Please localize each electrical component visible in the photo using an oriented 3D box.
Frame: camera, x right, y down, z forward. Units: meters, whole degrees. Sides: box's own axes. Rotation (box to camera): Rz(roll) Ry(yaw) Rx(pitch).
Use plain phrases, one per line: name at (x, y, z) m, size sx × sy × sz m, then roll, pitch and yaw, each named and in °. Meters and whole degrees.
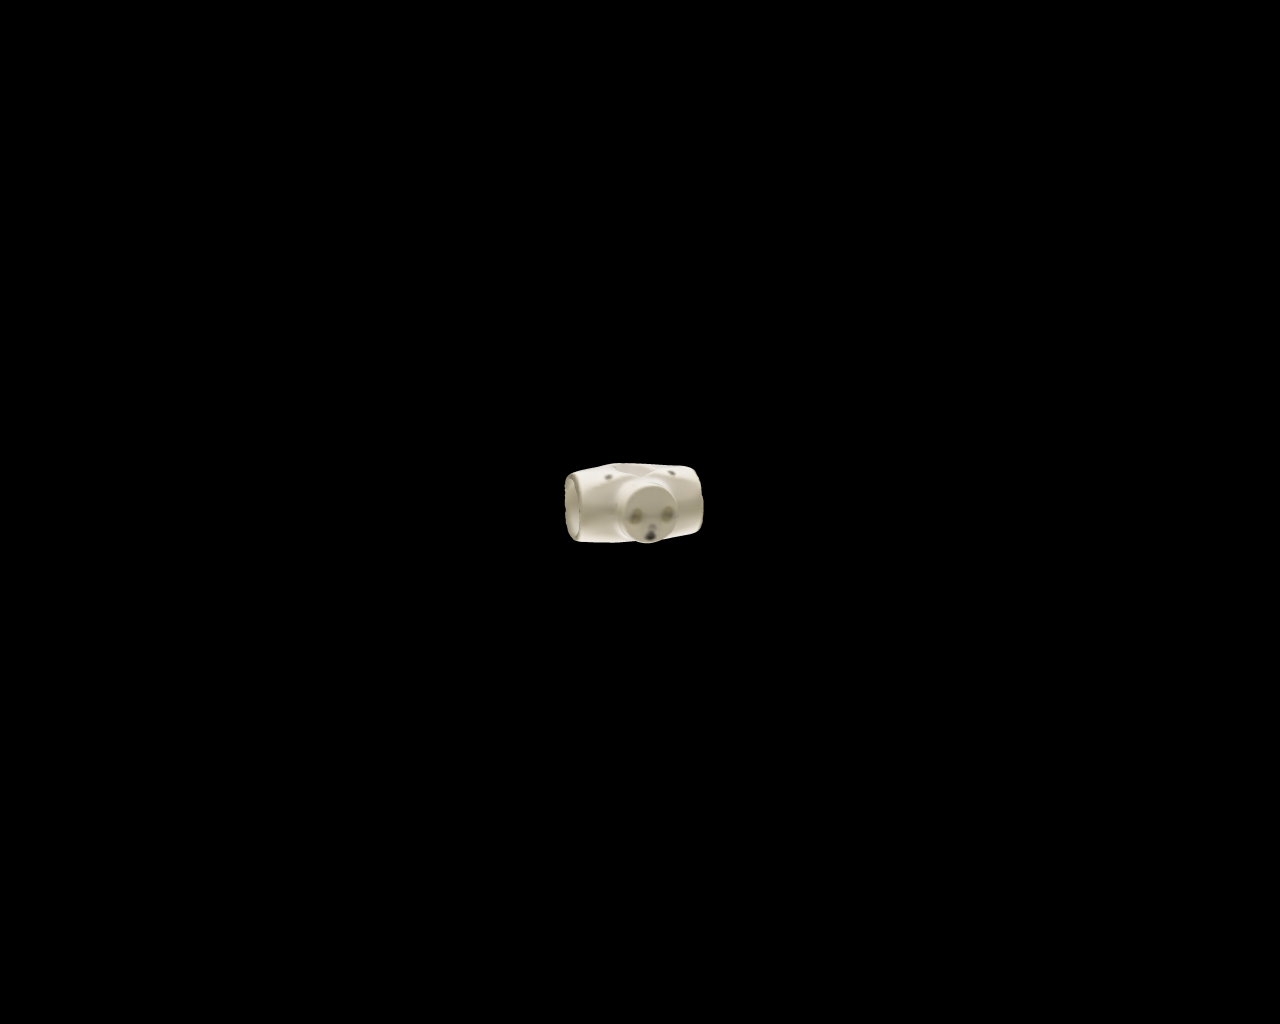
electrical component at (0.001, -0.003, 0.650) m, size 0.077 × 0.043 × 0.079 m, roll -3°, pitch 12°, yaw -16°
